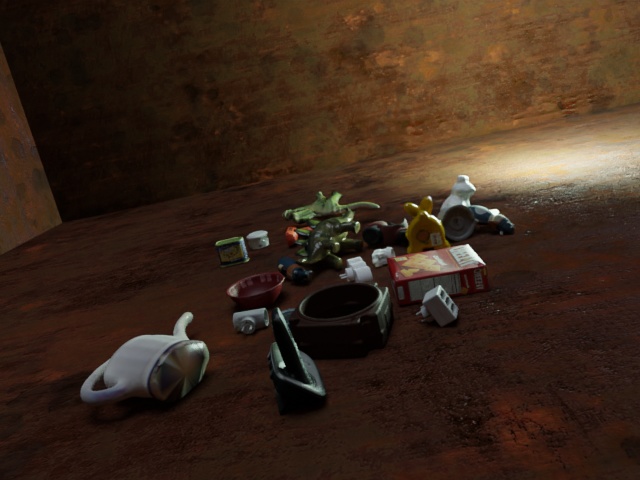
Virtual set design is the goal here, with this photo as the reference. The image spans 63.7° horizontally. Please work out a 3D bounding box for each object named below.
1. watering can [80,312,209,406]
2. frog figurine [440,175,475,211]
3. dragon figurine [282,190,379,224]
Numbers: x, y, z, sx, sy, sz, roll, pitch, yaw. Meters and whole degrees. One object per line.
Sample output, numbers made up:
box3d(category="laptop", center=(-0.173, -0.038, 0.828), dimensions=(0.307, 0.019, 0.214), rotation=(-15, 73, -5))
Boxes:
box3d(category="watering can", center=(-0.329, 0.240, 1.093), dimensions=(0.224, 0.103, 0.353), rotation=(-2, 20, 30))
box3d(category="frog figurine", center=(0.440, -0.124, 1.659), dimensions=(0.122, 0.158, 0.139), rotation=(-5, 17, 29))
box3d(category="dragon figurine", center=(0.006, -0.100, 1.981), dimensions=(0.246, 0.121, 0.410), rotation=(-28, 19, -37))
